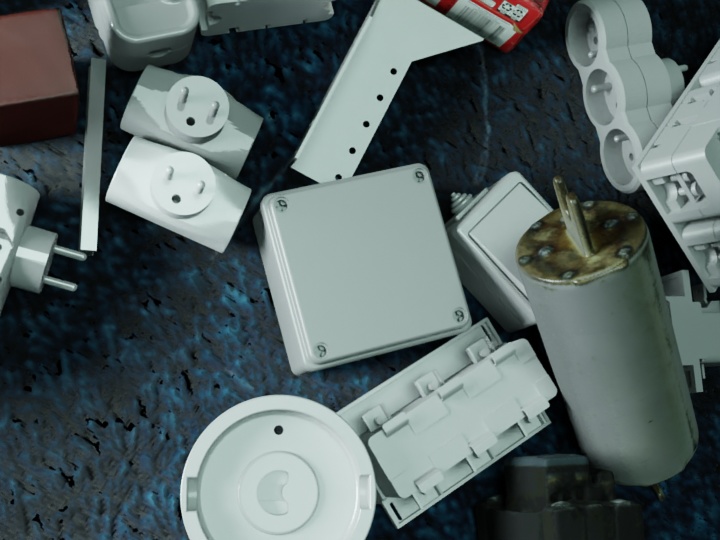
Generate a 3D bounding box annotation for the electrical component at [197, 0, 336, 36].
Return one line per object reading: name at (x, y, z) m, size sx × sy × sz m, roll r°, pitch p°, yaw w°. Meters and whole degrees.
electrical component at (-0.062, -0.191, 0.690) m, size 0.089 × 0.050 × 0.055 m, roll -12°, pitch 82°, yaw -17°

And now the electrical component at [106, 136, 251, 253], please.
electrical component at (-0.105, -0.047, 0.633) m, size 0.077 × 0.079 × 0.043 m, roll 24°, pitch 79°, yaw -9°

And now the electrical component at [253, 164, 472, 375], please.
electrical component at (0.000, 0.000, 0.664) m, size 0.109 × 0.056 × 0.108 m, roll -13°, pitch 83°, yaw -17°

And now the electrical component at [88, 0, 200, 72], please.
electrical component at (-0.138, -0.174, 0.661) m, size 0.054 × 0.059 × 0.095 m, roll -16°, pitch 83°, yaw -18°

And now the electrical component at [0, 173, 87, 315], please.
electrical component at (-0.199, -0.009, 0.619) m, size 0.079 × 0.043 × 0.077 m, roll 17°, pitch 75°, yaw -11°

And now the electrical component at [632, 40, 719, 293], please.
electrical component at (0.269, -0.088, 0.716) m, size 0.105 × 0.060 × 0.186 m, roll 53°, pitch 56°, yaw -19°

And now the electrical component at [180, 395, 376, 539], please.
electrical component at (-0.048, 0.128, 0.621) m, size 0.108 × 0.060 × 0.108 m, roll 1°, pitch 80°, yaw -7°

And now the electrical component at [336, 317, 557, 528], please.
electrical component at (0.055, 0.091, 0.657) m, size 0.121 × 0.063 × 0.078 m, roll -31°, pitch 88°, yaw -19°

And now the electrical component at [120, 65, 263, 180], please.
electrical component at (-0.099, -0.093, 0.644) m, size 0.077 × 0.079 × 0.044 m, roll 24°, pitch 78°, yaw -9°

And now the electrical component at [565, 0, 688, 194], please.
electrical component at (0.199, -0.126, 0.747) m, size 0.074 × 0.052 × 0.138 m, roll -13°, pitch 83°, yaw -17°

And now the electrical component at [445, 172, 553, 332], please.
electrical component at (0.095, -0.016, 0.691) m, size 0.062 × 0.061 × 0.096 m, roll -44°, pitch 92°, yaw -19°

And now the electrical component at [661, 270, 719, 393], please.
electrical component at (0.223, 0.043, 0.724) m, size 0.064 × 0.042 × 0.081 m, roll 0°, pitch 79°, yaw -17°
